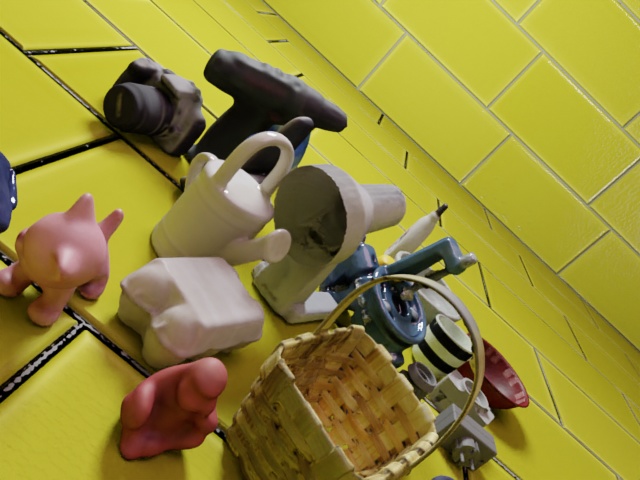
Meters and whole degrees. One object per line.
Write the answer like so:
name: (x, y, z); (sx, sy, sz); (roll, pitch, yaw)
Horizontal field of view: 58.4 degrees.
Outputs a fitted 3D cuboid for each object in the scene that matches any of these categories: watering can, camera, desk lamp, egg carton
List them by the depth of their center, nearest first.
egg carton: (-0.125, 0.070, 0.577); (0.107, 0.069, 0.151); (51, 22, 19)
watering can: (-0.096, -0.042, 0.666); (0.173, 0.193, 0.101); (46, 21, 6)
desk lamp: (0.007, 0.003, 0.743); (0.117, 0.213, 0.204); (53, 23, 23)
camera: (-0.247, -0.205, 0.830); (0.143, 0.100, 0.137); (48, 21, 12)

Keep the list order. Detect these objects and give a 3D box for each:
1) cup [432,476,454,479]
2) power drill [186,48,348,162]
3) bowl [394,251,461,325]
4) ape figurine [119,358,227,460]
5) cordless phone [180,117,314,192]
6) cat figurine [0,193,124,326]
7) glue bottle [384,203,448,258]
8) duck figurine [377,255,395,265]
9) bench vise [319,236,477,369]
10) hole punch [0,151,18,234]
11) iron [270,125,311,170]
cup: (0.116, 0.301, 0.545); (0.117, 0.095, 0.092); (53, 23, 23)
power drill: (-0.101, -0.178, 0.896); (0.230, 0.208, 0.075); (32, 24, -28)
bowl: (0.180, 0.104, 1.061); (0.168, 0.074, 0.167); (37, 22, -17)
ape figurine: (-0.111, 0.129, 0.461); (0.078, 0.092, 0.076); (37, 22, -16)
cordless phone: (-0.096, -0.113, 0.813); (0.094, 0.185, 0.148); (46, 21, 6)
cat figurine: (-0.206, 0.008, 0.479); (0.067, 0.117, 0.128); (42, 21, -4)
glue bottle: (0.200, -0.013, 1.183); (0.037, 0.173, 0.078); (42, 21, -5)
duck figurine: (0.090, 0.062, 0.961); (0.077, 0.086, 0.105); (48, 21, 11)
bench vise: (0.103, 0.052, 0.816); (0.207, 0.219, 0.122); (52, 22, 20)
hole punch: (-0.297, -0.055, 0.469); (0.101, 0.091, 0.108); (24, 29, -42)
iron: (-0.076, -0.200, 1.075); (0.119, 0.141, 0.258); (43, 21, -2)
